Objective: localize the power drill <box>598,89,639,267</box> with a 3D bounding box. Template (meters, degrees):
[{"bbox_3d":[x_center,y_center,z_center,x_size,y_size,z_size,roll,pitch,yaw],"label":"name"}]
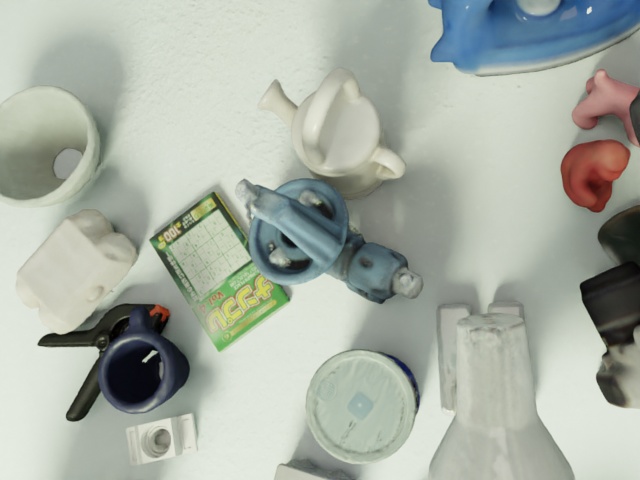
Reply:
[{"bbox_3d":[0.338,-0.011,0.535,0.075,0.208,0.229,-31,74,4],"label":"power drill"}]

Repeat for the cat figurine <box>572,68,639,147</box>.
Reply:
[{"bbox_3d":[0.350,-0.154,0.610,0.127,0.118,0.067,21,83,15],"label":"cat figurine"}]

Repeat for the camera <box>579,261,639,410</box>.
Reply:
[{"bbox_3d":[0.337,0.085,0.571,0.143,0.101,0.137,-24,75,5],"label":"camera"}]

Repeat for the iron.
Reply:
[{"bbox_3d":[0.252,-0.274,0.642,0.258,0.141,0.119,-3,78,10],"label":"iron"}]

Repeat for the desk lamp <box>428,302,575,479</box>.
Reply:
[{"bbox_3d":[0.157,0.151,0.534,0.117,0.214,0.203,-4,77,11],"label":"desk lamp"}]

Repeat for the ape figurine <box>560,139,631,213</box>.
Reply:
[{"bbox_3d":[0.302,-0.079,0.617,0.078,0.092,0.076,-31,74,3],"label":"ape figurine"}]

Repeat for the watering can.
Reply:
[{"bbox_3d":[0.012,-0.119,0.629,0.172,0.194,0.101,7,80,13],"label":"watering can"}]

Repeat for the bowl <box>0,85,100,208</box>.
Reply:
[{"bbox_3d":[-0.358,-0.115,0.762,0.167,0.075,0.167,-2,78,11],"label":"bowl"}]

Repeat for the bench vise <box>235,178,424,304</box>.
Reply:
[{"bbox_3d":[0.008,-0.010,0.593,0.207,0.220,0.121,7,80,13],"label":"bench vise"}]

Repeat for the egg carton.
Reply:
[{"bbox_3d":[-0.306,0.040,0.722,0.107,0.069,0.150,40,88,16],"label":"egg carton"}]

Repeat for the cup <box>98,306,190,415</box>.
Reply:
[{"bbox_3d":[-0.194,0.138,0.667,0.091,0.095,0.118,-8,77,10],"label":"cup"}]
